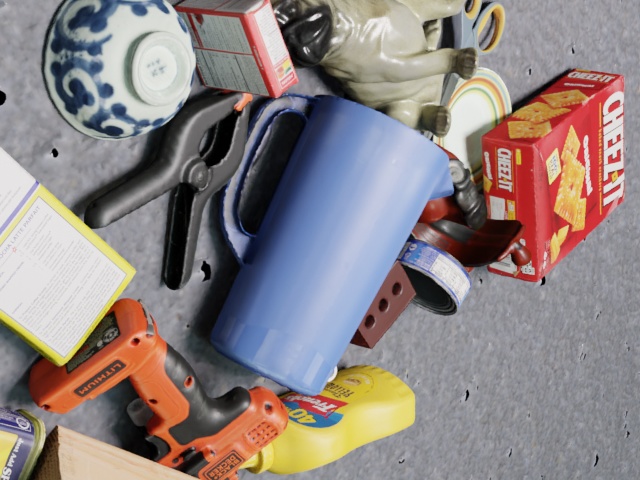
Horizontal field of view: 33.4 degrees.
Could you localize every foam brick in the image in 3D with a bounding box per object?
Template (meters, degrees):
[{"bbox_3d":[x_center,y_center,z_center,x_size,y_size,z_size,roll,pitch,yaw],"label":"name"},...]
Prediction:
[{"bbox_3d":[0.044,0.057,1.029,0.078,0.051,0.053,-49,131,-23],"label":"foam brick"}]

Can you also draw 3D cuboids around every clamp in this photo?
[{"bbox_3d":[-0.114,-0.053,0.846,0.120,0.039,0.171,33,78,-56],"label":"clamp"}]

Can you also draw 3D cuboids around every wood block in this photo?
[{"bbox_3d":[-0.133,0.233,0.816,0.205,0.090,0.091,30,110,-30],"label":"wood block"}]

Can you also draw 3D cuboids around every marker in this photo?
[{"bbox_3d":[-0.134,0.184,0.918,0.020,0.020,0.121,-42,129,-28],"label":"marker"}]

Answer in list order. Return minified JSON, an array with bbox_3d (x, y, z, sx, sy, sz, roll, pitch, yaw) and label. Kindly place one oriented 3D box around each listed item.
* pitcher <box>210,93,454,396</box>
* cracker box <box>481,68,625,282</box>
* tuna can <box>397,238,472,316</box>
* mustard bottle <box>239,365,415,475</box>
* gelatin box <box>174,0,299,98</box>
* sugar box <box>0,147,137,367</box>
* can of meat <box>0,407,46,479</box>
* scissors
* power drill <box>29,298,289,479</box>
[{"bbox_3d":[-0.006,0.001,0.921,0.243,0.149,0.144,-63,151,-5],"label":"pitcher"},{"bbox_3d":[0.261,-0.074,1.170,0.213,0.072,0.164,-35,128,-40],"label":"cracker box"},{"bbox_3d":[0.107,0.037,1.061,0.033,0.086,0.086,-55,133,-20],"label":"tuna can"},{"bbox_3d":[-0.008,0.170,0.981,0.191,0.096,0.058,-16,114,-41],"label":"mustard bottle"},{"bbox_3d":[-0.065,-0.152,0.827,0.030,0.089,0.073,-43,129,-29],"label":"gelatin box"},{"bbox_3d":[-0.220,0.005,0.757,0.093,0.048,0.176,-55,130,-17],"label":"sugar box"},{"bbox_3d":[-0.258,0.163,0.760,0.083,0.058,0.102,28,82,-43],"label":"can of meat"},{"bbox_3d":[0.129,-0.188,1.035,0.201,0.016,0.096,-50,126,-38],"label":"scissors"},{"bbox_3d":[-0.141,0.147,0.849,0.184,0.057,0.187,-39,126,2],"label":"power drill"}]
